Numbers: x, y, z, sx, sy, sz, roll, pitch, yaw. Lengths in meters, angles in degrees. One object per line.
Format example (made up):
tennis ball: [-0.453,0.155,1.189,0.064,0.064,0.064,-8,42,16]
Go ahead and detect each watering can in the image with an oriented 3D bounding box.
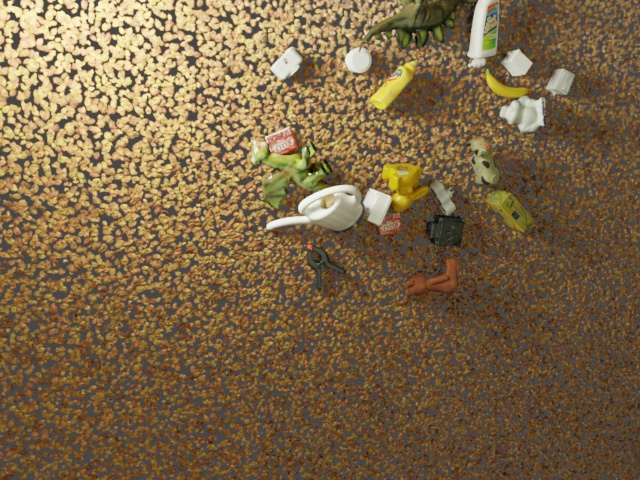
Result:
watering can: [0.005,-0.088,1.740,0.344,0.106,0.222,-26,147,30]

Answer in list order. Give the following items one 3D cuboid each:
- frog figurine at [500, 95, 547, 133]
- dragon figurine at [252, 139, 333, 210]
frog figurine: [0.757,-0.467,1.925,0.159,0.125,0.135,-2,117,21]
dragon figurine: [-0.081,-0.193,1.727,0.241,0.125,0.403,-31,125,11]
